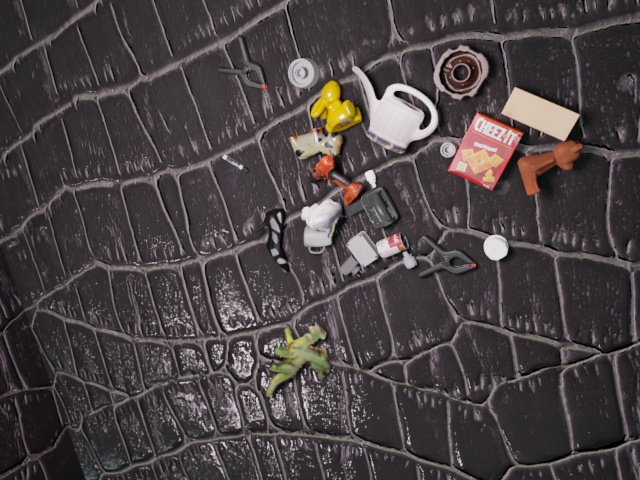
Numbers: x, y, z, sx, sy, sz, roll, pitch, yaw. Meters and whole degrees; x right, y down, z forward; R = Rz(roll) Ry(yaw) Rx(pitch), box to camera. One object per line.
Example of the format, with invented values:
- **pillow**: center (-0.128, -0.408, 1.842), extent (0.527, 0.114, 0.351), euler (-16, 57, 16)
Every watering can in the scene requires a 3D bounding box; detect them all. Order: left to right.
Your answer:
- **watering can**: center (0.228, -0.435, 1.762), extent (0.349, 0.105, 0.221), euler (30, 113, 11)

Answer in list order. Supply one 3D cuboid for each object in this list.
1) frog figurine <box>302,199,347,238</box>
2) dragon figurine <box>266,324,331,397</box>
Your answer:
- **frog figurine**: center (0.006, -0.097, 1.931), extent (0.160, 0.121, 0.138), euler (31, 81, 19)
- **dragon figurine**: center (-0.076, 0.510, 2.129), extent (0.243, 0.124, 0.404), euler (16, 111, 7)
